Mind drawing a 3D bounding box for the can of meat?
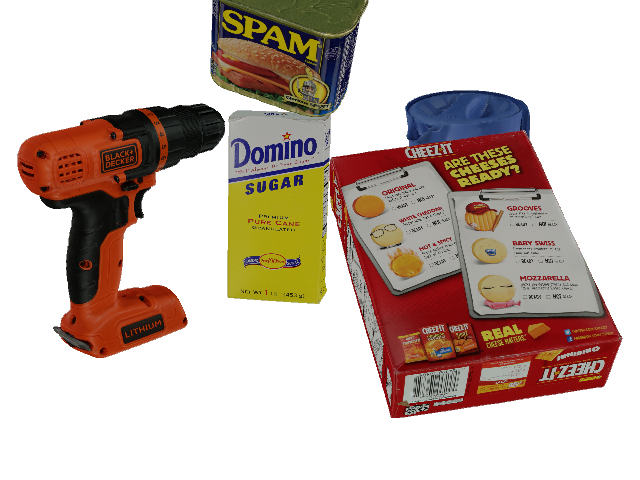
[{"bbox_3d":[-0.025,-0.137,0.720,0.102,0.057,0.084,21,-36,8],"label":"can of meat"}]

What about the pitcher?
[{"bbox_3d":[0.178,-0.053,1.271,0.149,0.243,0.145,-1,24,5],"label":"pitcher"}]

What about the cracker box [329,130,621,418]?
[{"bbox_3d":[0.107,0.021,0.809,0.164,0.214,0.072,-8,-41,-8],"label":"cracker box"}]

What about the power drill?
[{"bbox_3d":[-0.150,-0.012,0.859,0.184,0.188,0.057,-18,26,-40],"label":"power drill"}]

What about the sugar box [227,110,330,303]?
[{"bbox_3d":[-0.040,-0.032,1.006,0.093,0.176,0.048,3,15,8],"label":"sugar box"}]
